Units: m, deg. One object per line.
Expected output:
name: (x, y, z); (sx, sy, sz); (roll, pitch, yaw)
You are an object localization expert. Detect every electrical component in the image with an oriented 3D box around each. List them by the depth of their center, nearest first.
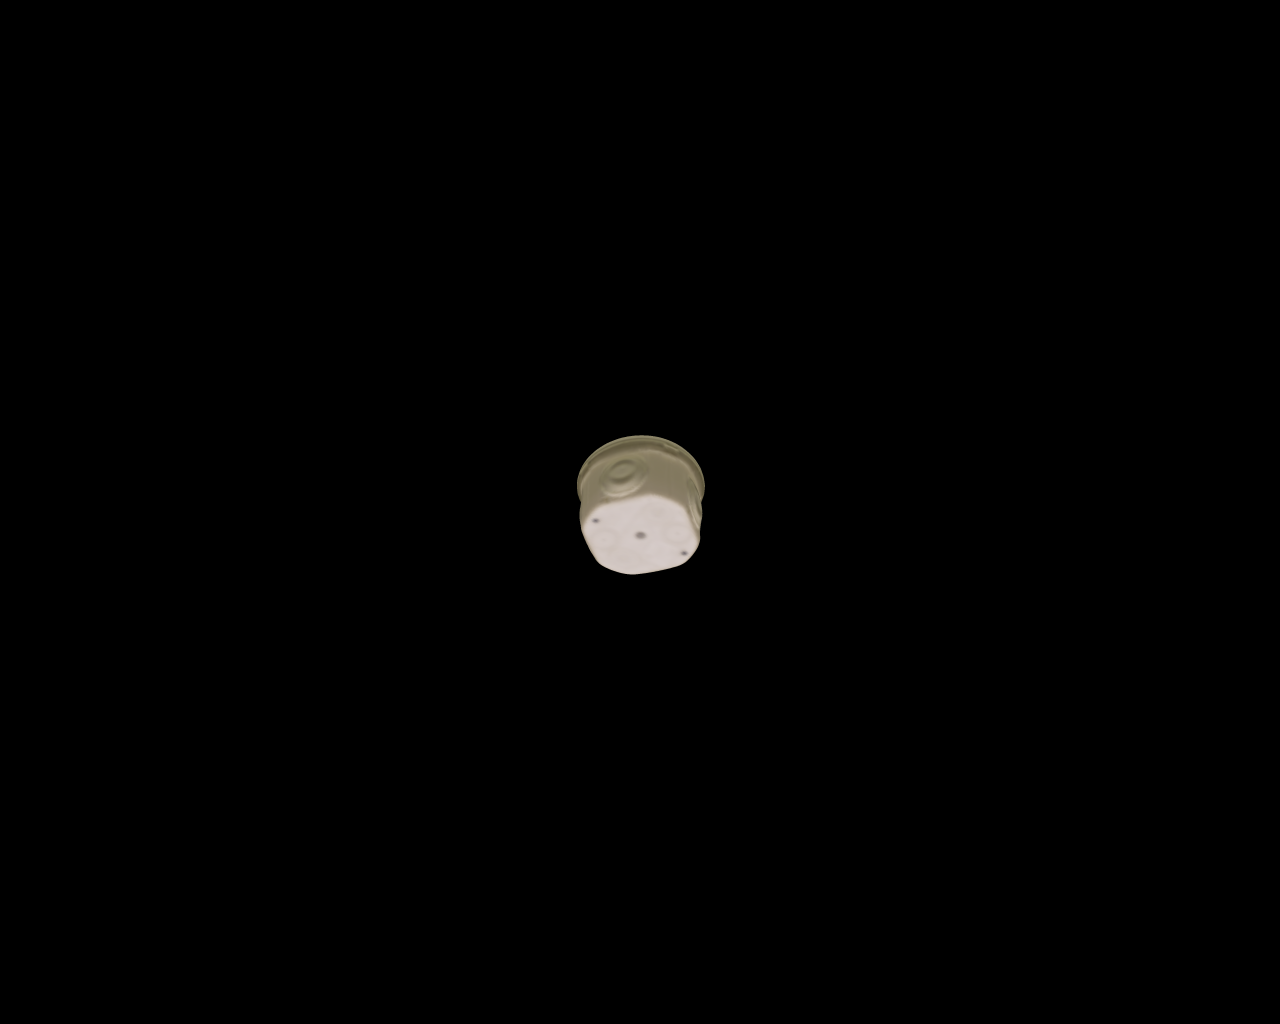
electrical component: (0.001, -0.003, 0.650); (0.080, 0.080, 0.051); (0, 44, 0)
